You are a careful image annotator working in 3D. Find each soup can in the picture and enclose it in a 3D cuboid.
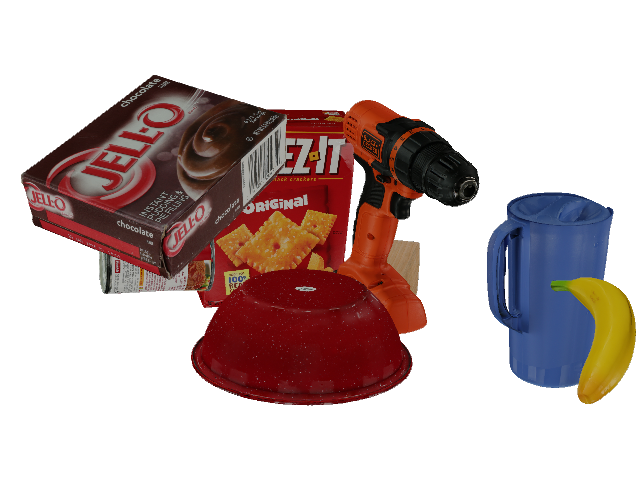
[{"bbox_3d":[-0.158,0.017,1.024,0.102,0.068,0.069,-1,0,-18],"label":"soup can"}]

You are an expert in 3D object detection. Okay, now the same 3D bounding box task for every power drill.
[{"bbox_3d":[0.071,-0.015,0.947,0.057,0.188,0.185,-4,26,-25],"label":"power drill"}]

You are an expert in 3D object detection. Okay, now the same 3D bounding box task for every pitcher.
[{"bbox_3d":[0.298,0.067,1.398,0.149,0.243,0.144,5,21,15],"label":"pitcher"}]

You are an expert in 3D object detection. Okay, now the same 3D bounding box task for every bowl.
[{"bbox_3d":[-0.012,0.060,0.769,0.162,0.055,0.162,2,17,-1],"label":"bowl"}]

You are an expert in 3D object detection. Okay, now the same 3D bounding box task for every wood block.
[{"bbox_3d":[0.082,0.073,1.550,0.091,0.090,0.206,6,21,13],"label":"wood block"}]

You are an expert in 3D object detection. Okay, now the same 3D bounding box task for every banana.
[{"bbox_3d":[0.269,0.087,1.024,0.070,0.037,0.197,-29,22,18],"label":"banana"}]

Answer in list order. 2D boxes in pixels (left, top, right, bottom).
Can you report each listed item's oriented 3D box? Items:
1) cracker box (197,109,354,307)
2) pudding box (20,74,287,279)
[{"bbox_3d":[-0.052,-0.035,1.192,0.164,0.214,0.072,-1,23,-16],"label":"cracker box"},{"bbox_3d":[-0.083,-0.037,0.555,0.090,0.039,0.113,20,42,23],"label":"pudding box"}]
